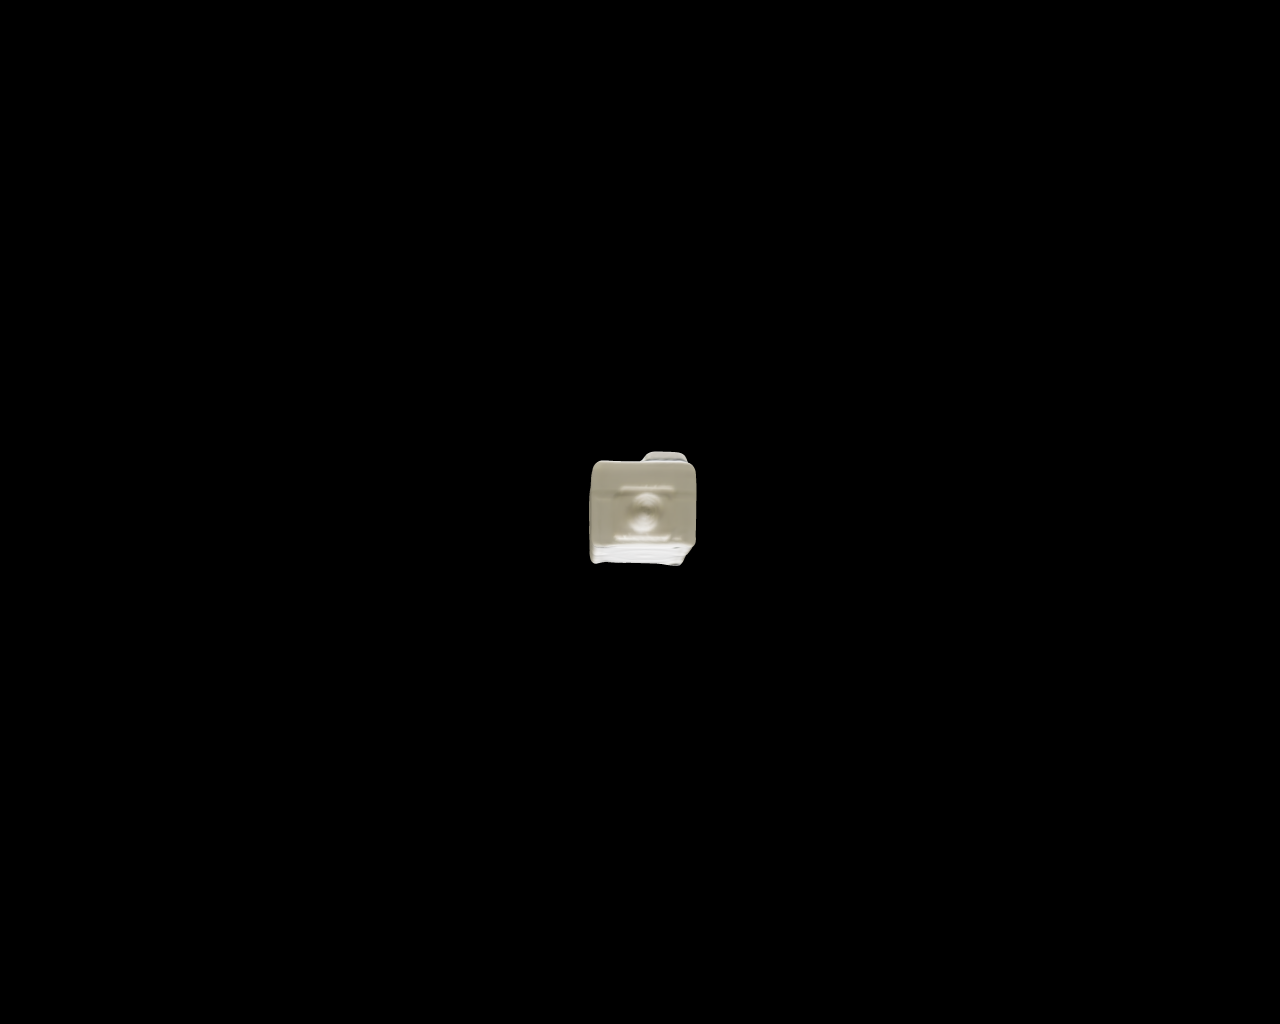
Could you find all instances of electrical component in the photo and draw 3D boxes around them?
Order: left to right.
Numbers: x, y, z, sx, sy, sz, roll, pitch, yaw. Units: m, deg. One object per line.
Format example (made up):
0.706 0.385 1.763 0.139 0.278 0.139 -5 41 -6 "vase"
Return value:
0.001 -0.003 0.650 0.062 0.061 0.096 1 -11 -4 "electrical component"
